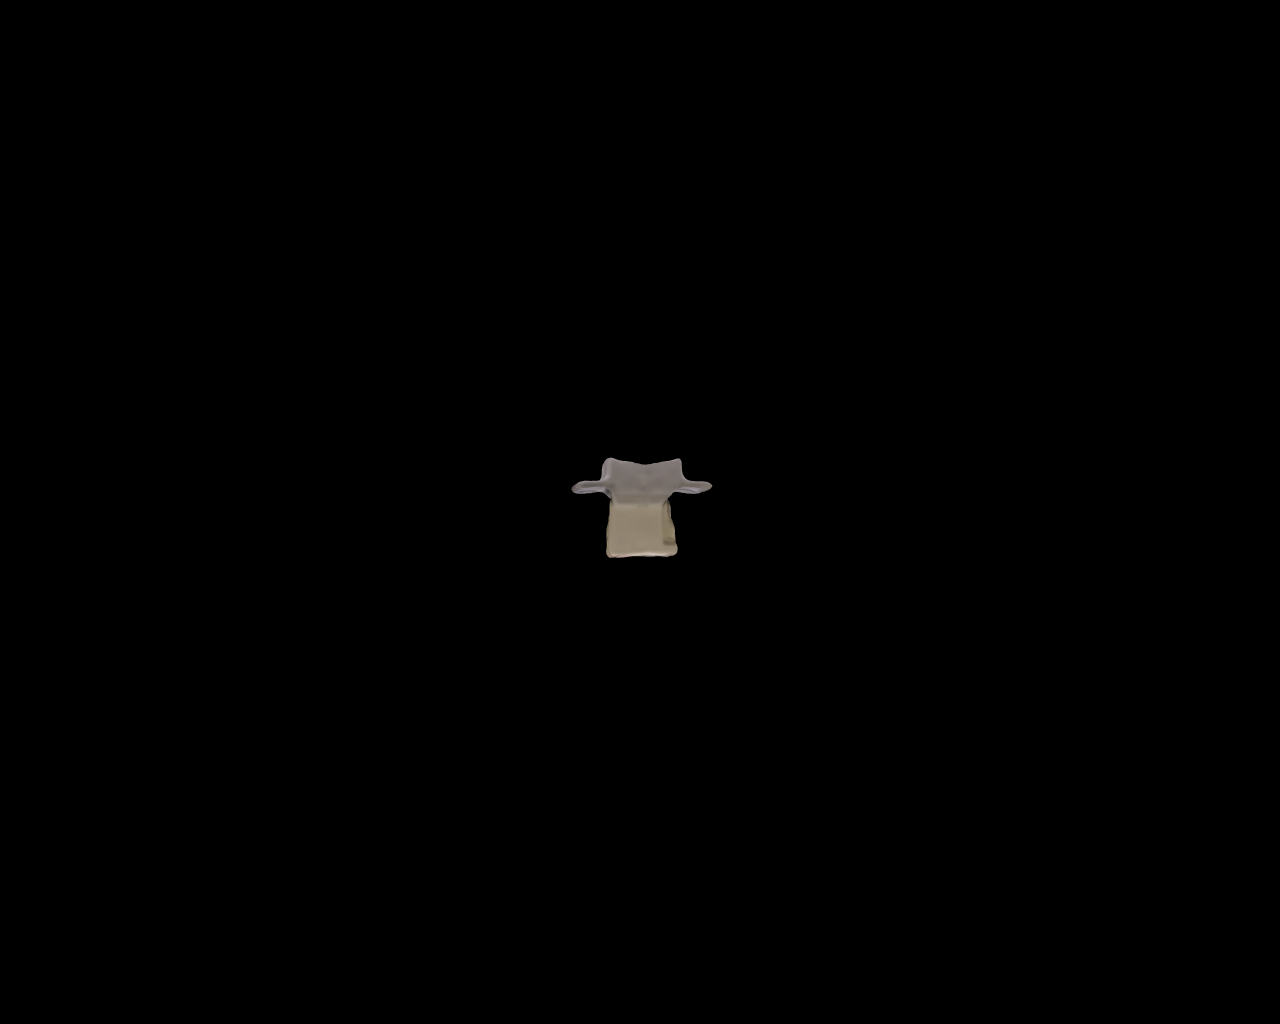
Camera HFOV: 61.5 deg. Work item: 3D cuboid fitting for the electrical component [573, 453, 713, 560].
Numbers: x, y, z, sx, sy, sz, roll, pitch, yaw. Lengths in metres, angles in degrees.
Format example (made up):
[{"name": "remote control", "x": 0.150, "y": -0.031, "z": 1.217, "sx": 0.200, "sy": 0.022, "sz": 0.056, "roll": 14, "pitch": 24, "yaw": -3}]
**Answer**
[{"name": "electrical component", "x": 0.001, "y": -0.003, "z": 0.650, "sx": 0.081, "sy": 0.063, "sz": 0.042, "roll": 0, "pitch": -4, "yaw": -7}]
